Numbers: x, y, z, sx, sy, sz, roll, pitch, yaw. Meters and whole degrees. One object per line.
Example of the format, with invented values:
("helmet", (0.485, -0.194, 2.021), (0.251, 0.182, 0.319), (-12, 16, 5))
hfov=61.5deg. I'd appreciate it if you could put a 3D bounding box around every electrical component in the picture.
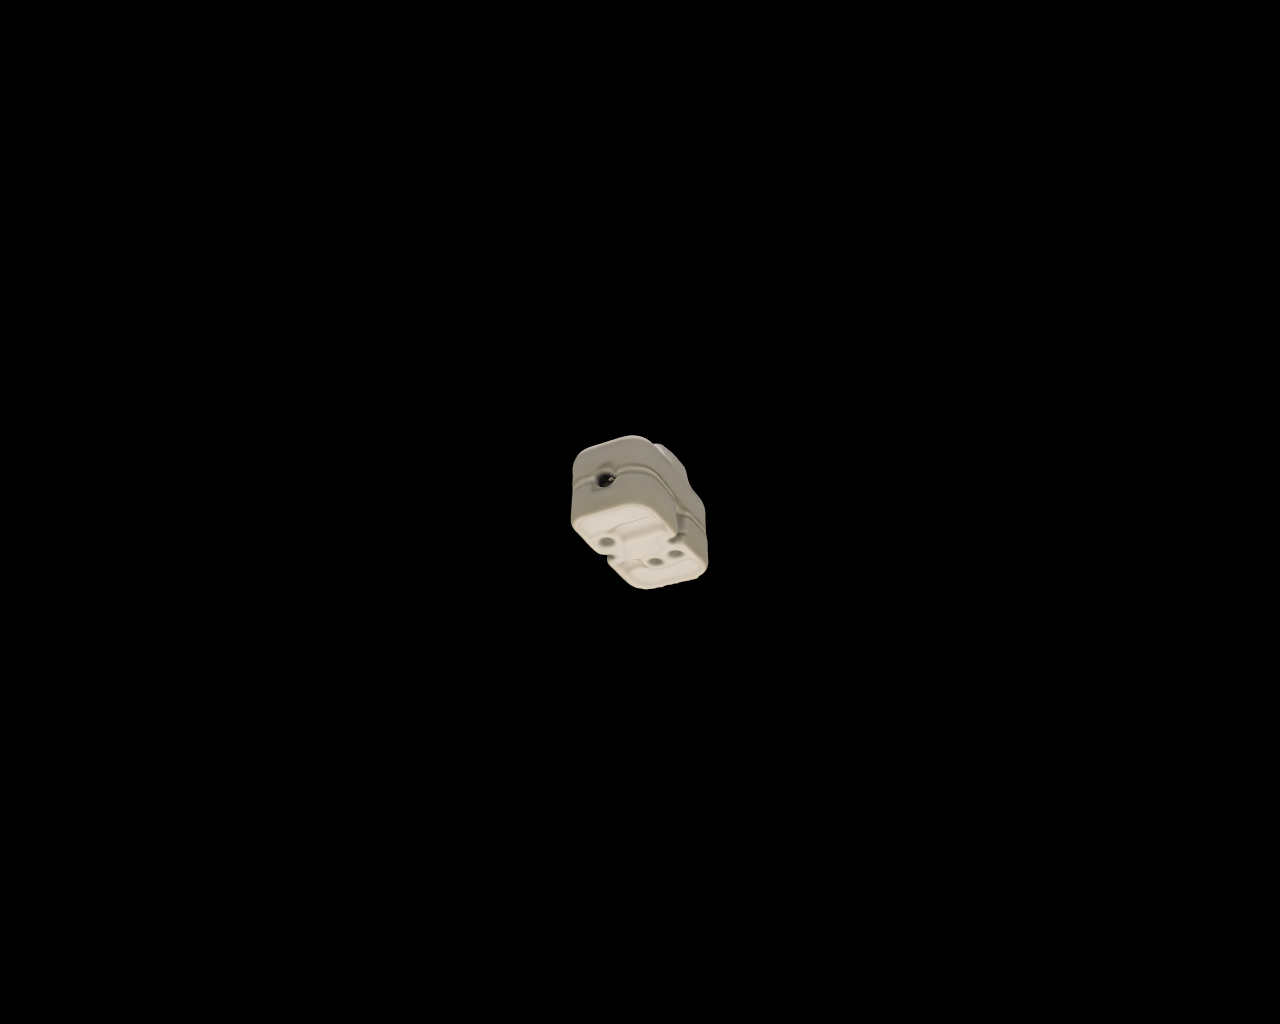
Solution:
("electrical component", (0.001, -0.003, 0.650), (0.053, 0.059, 0.095), (-16, -37, 22))
